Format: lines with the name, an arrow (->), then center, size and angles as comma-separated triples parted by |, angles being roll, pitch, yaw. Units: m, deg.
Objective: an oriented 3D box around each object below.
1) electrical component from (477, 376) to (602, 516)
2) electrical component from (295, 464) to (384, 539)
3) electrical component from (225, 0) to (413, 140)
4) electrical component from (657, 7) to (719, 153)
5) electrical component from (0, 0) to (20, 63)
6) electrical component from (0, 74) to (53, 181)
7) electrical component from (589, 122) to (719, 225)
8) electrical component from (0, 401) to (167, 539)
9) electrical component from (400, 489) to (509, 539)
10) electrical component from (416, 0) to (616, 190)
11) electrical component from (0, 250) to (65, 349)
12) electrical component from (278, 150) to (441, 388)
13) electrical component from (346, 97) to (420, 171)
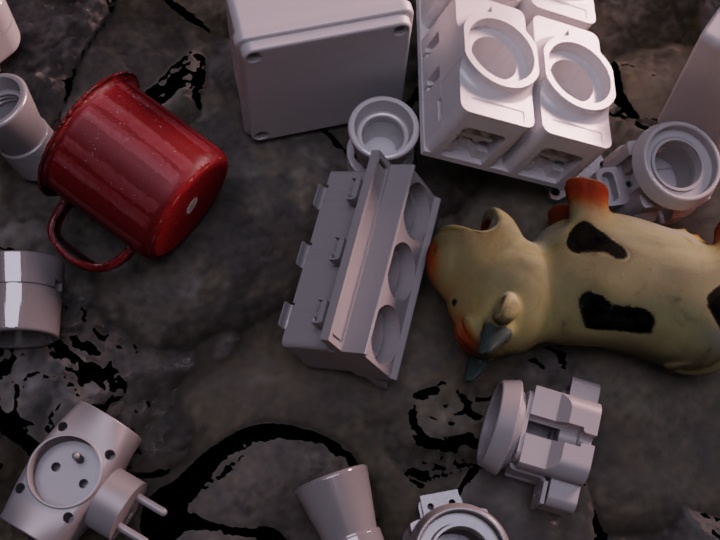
electrical component -> 0.103, 0.097, 0.628 | 0.057, 0.058, 0.078 | 17, 69, 1
electrical component -> -0.006, 0.149, 0.612 | 0.044, 0.044, 0.065 | -18, 76, -9
electrical component -> -0.027, -0.140, 0.685 | 0.109, 0.108, 0.056 | -12, 67, -7
electrical component -> 0.255, -0.145, 0.701 | 0.056, 0.108, 0.108 | 34, 71, 13
electrical component -> -0.274, -0.148, 0.702 | 0.054, 0.059, 0.095 | 42, 73, 13
electrical component -> -0.215, -0.086, 0.678 | 0.044, 0.065, 0.044 | -7, 59, 12
electrical component -> 0.193, -0.060, 0.686 | 0.078, 0.057, 0.058 | -8, 78, -13
electrical component -> -0.148, 0.127, 0.611 | 0.079, 0.044, 0.077 | 29, 71, 8
electrical component -> 0.053, 0.162, 0.600 | 0.058, 0.057, 0.078 | -9, 70, -6
electrical component -> 0.097, -0.156, 0.693 | 0.105, 0.060, 0.186 | 11, 60, -21
electrical component -> -0.206, 0.019, 0.645 | 0.055, 0.055, 0.047 | -3, 73, -4
electrical component -> 0.000, 0.000, 0.653 | 0.063, 0.078, 0.121 | 3, 66, 29
electrical component -> 0.014, -0.079, 0.691 | 0.045, 0.055, 0.045 | 1, 69, -2
